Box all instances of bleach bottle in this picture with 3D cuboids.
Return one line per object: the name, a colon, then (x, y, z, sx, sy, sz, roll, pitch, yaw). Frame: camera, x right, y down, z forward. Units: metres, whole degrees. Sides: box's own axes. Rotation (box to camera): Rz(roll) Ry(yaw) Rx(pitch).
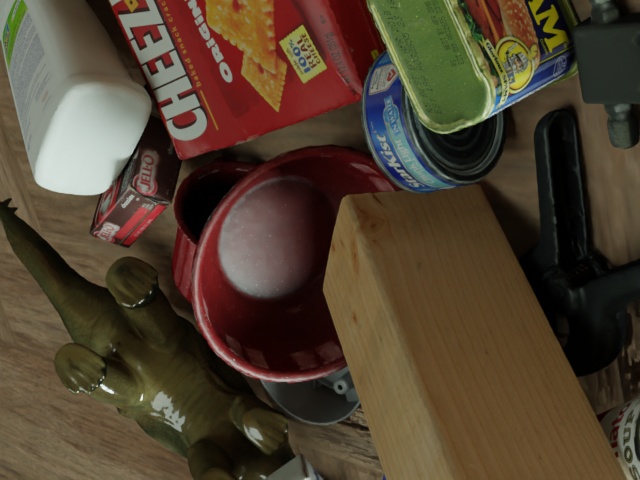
bleach bottle: (-0.202, -0.150, 0.809, 0.103, 0.067, 0.251, -57, 43, 31)

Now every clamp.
clamp: (0.140, 0.013, 0.598, 0.120, 0.039, 0.172, 60, 148, 28)

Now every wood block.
wood block: (0.075, 0.075, 0.591, 0.090, 0.090, 0.206, 101, 156, -46)

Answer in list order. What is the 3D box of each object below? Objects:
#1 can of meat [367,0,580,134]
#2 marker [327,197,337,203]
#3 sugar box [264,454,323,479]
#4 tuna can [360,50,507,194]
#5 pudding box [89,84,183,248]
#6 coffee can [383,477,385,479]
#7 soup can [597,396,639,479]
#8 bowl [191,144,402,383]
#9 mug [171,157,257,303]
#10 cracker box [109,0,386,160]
can of meat: (0.078, -0.114, 0.545, 0.058, 0.083, 0.102, -18, 100, 52)
marker: (-0.005, 0.001, 0.770, 0.020, 0.020, 0.121, 45, 140, 19)
sugar box: (0.003, 0.243, 0.733, 0.176, 0.093, 0.048, 53, -177, -15)
tuna can: (0.065, -0.070, 0.588, 0.034, 0.086, 0.086, -8, 108, 49)
pudding box: (-0.133, -0.061, 0.806, 0.039, 0.113, 0.090, 24, 148, -22)
coffee can: (0.094, 0.152, 0.689, 0.103, 0.102, 0.140, 37, 138, 27)
soup can: (0.172, 0.117, 0.558, 0.068, 0.068, 0.102, 53, 157, 9)
bowl: (-0.016, 0.009, 0.693, 0.055, 0.162, 0.162, 39, 143, 56)
mug: (-0.068, -0.007, 0.790, 0.082, 0.093, 0.117, 110, 150, -51)
cracker box: (-0.047, -0.150, 0.673, 0.214, 0.072, 0.164, -10, 106, 52)
